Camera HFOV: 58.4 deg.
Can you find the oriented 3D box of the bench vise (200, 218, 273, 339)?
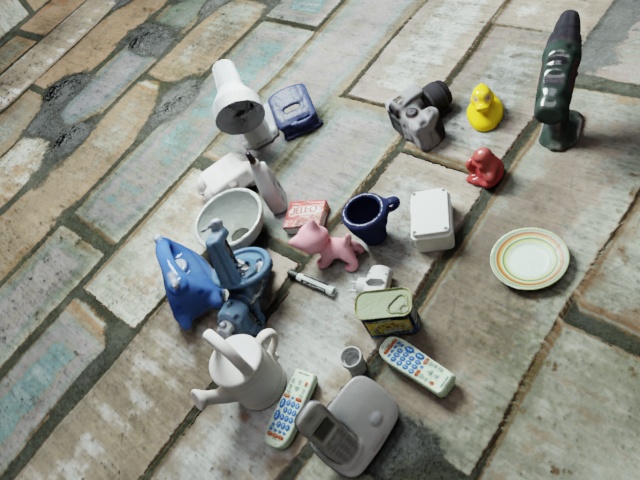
[{"bbox_3d":[-0.155,0.073,1.084,0.121,0.220,0.207,-18,50,11],"label":"bench vise"}]

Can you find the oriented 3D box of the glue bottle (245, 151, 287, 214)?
[{"bbox_3d":[-0.122,-0.135,1.255,0.037,0.174,0.078,-18,50,11],"label":"glue bottle"}]

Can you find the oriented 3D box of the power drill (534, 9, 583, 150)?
[{"bbox_3d":[0.458,-0.287,1.094,0.075,0.209,0.230,7,59,28],"label":"power drill"}]

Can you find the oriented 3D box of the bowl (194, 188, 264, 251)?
[{"bbox_3d":[-0.191,-0.030,1.272,0.167,0.075,0.167,-12,52,15],"label":"bowl"}]

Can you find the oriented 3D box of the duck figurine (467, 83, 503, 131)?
[{"bbox_3d":[0.351,-0.298,1.230,0.077,0.086,0.104,-2,55,22],"label":"duck figurine"}]

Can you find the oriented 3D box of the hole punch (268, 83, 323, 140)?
[{"bbox_3d":[-0.063,-0.320,1.421,0.108,0.091,0.101,-23,50,6],"label":"hole punch"}]

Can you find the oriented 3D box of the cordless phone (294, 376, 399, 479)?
[{"bbox_3d":[0.038,0.269,0.877,0.093,0.185,0.148,23,67,35],"label":"cordless phone"}]

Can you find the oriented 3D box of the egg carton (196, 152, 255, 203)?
[{"bbox_3d":[-0.220,-0.143,1.372,0.150,0.070,0.107,-38,50,-6],"label":"egg carton"}]

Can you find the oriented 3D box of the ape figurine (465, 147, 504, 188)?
[{"bbox_3d":[0.322,-0.148,1.126,0.076,0.092,0.077,-18,50,10],"label":"ape figurine"}]

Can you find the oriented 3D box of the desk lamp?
[{"bbox_3d":[-0.190,-0.321,1.396,0.118,0.214,0.203,-24,50,6],"label":"desk lamp"}]

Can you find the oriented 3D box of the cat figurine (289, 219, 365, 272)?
[{"bbox_3d":[0.010,0.004,1.131,0.127,0.118,0.067,1,56,24],"label":"cat figurine"}]

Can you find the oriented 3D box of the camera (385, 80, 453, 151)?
[{"bbox_3d":[0.231,-0.294,1.268,0.137,0.101,0.142,-35,49,-4],"label":"camera"}]

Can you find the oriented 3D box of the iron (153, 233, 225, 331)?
[{"bbox_3d":[-0.304,0.059,1.210,0.118,0.142,0.257,-35,49,-4],"label":"iron"}]

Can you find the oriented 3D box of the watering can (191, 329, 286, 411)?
[{"bbox_3d":[-0.143,0.221,0.986,0.100,0.195,0.173,9,60,29],"label":"watering can"}]

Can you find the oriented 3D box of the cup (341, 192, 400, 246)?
[{"bbox_3d":[0.110,-0.038,1.134,0.117,0.095,0.091,-23,50,6],"label":"cup"}]
